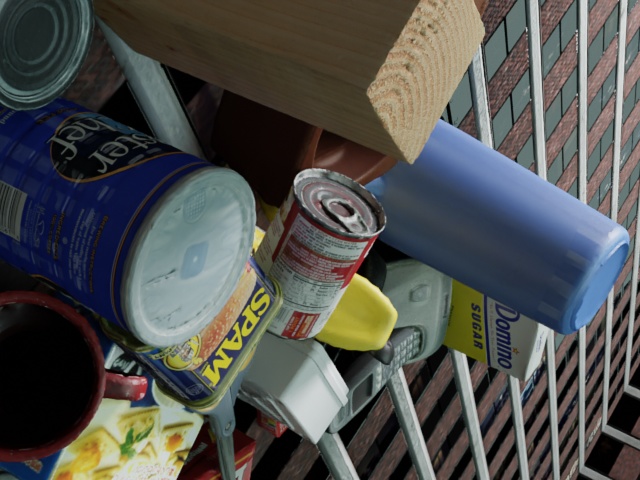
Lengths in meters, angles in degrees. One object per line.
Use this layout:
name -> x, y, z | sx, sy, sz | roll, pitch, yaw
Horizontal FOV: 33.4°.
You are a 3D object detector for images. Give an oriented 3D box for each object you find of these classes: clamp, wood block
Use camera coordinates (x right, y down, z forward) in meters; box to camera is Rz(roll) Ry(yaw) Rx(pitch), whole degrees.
clamp -> 0.020, 0.071, 0.978 | 0.039, 0.120, 0.171 | 40, 33, -28
wood block -> -0.025, -0.130, 0.598 | 0.091, 0.206, 0.090 | -61, 153, -9

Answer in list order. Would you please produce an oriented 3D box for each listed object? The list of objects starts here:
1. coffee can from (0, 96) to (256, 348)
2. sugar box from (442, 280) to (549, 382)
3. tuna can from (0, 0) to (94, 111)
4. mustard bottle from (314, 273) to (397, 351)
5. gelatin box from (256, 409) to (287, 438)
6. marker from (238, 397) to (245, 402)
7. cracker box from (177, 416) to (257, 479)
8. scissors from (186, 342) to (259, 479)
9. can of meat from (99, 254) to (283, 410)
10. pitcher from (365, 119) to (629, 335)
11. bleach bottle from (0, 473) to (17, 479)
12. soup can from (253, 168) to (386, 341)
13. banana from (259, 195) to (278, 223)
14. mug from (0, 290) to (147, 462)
coffee can -> -0.121, -0.015, 0.594 | 0.102, 0.140, 0.103 | -41, 145, -39
sugar box -> 0.153, 0.072, 1.125 | 0.048, 0.176, 0.093 | -38, 143, -43
tuna can -> -0.159, -0.112, 0.563 | 0.086, 0.034, 0.086 | -44, 147, -39
mustard bottle -> -0.001, 0.046, 0.885 | 0.192, 0.096, 0.058 | -165, -81, -82
gelatin box -> -0.024, 0.132, 1.018 | 0.089, 0.030, 0.073 | -42, 145, -38
marker -> -0.039, 0.094, 0.972 | 0.121, 0.020, 0.020 | -55, 152, -20
cracker box -> -0.136, 0.271, 0.884 | 0.163, 0.072, 0.214 | -25, 133, -53
scissors -> -0.064, 0.119, 0.803 | 0.096, 0.016, 0.202 | -54, 153, -23
can of meat -> -0.079, 0.042, 0.665 | 0.102, 0.058, 0.084 | -57, 146, -17
pitcher -> 0.157, -0.019, 0.982 | 0.149, 0.243, 0.145 | -48, 153, -20
bleach bottle -> -0.231, 0.284, 0.735 | 0.102, 0.068, 0.251 | 12, 104, -62
soup can -> -0.007, 0.012, 0.730 | 0.068, 0.068, 0.102 | -25, 151, -52
banana -> -0.011, -0.017, 0.886 | 0.197, 0.037, 0.069 | 17, 58, -71
mug -> -0.159, 0.077, 0.619 | 0.081, 0.117, 0.093 | 167, -71, -79
